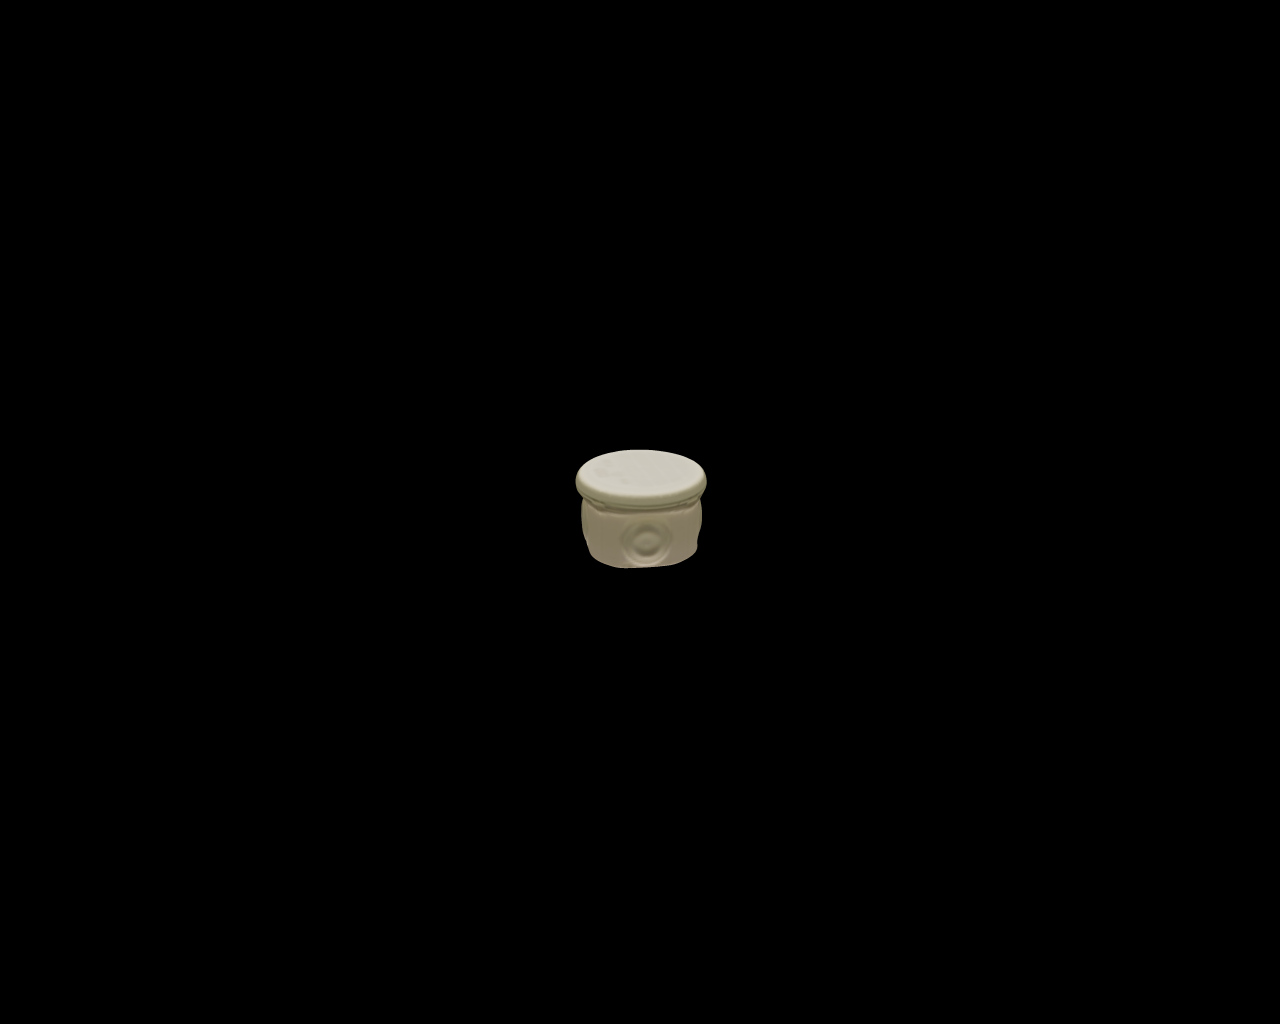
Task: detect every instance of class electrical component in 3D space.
[{"bbox_3d":[0.001,-0.003,0.650,0.080,0.050,0.080,0,24,0],"label":"electrical component"}]
